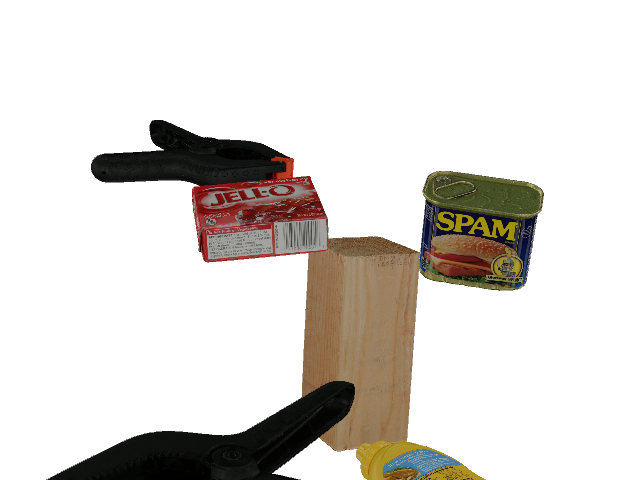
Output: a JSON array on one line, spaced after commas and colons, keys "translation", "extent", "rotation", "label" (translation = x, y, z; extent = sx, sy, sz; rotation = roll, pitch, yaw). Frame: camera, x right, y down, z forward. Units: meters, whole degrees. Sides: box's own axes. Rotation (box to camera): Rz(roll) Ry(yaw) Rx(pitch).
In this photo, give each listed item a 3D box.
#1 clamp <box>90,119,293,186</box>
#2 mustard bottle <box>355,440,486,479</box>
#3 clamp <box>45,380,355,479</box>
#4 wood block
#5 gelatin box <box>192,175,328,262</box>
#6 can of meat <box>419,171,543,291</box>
[{"translation": [-0.110, -0.067, 0.931], "extent": [0.172, 0.039, 0.120], "rotation": [12, 33, 26], "label": "clamp"}, {"translation": [0.100, 0.230, 0.970], "extent": [0.096, 0.058, 0.192], "rotation": [-14, 24, -36], "label": "mustard bottle"}, {"translation": [-0.046, 0.125, 0.576], "extent": [0.209, 0.036, 0.165], "rotation": [-1, 20, -13], "label": "clamp"}, {"translation": [0.040, 0.106, 1.133], "extent": [0.090, 0.206, 0.091], "rotation": [-3, 13, -27], "label": "wood block"}, {"translation": [-0.044, -0.017, 0.752], "extent": [0.089, 0.030, 0.073], "rotation": [-5, 26, -8], "label": "gelatin box"}, {"translation": [0.138, -0.007, 0.936], "extent": [0.102, 0.084, 0.057], "rotation": [9, 34, 10], "label": "can of meat"}]
